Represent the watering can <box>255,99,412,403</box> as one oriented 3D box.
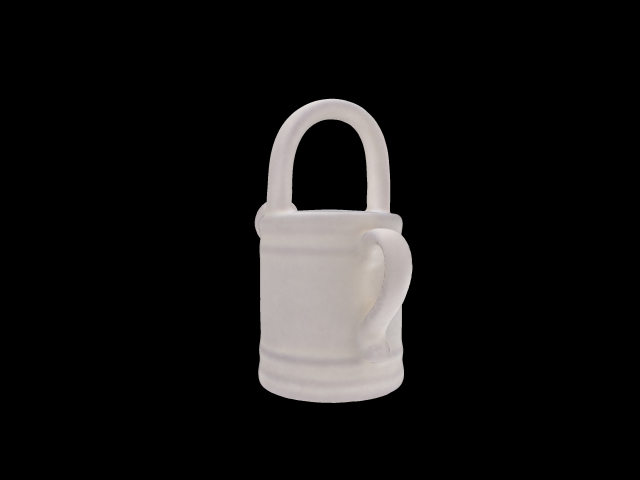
[{"bbox_3d":[0.002,0.001,0.399,0.172,0.194,0.101,1,2,39],"label":"watering can"}]
